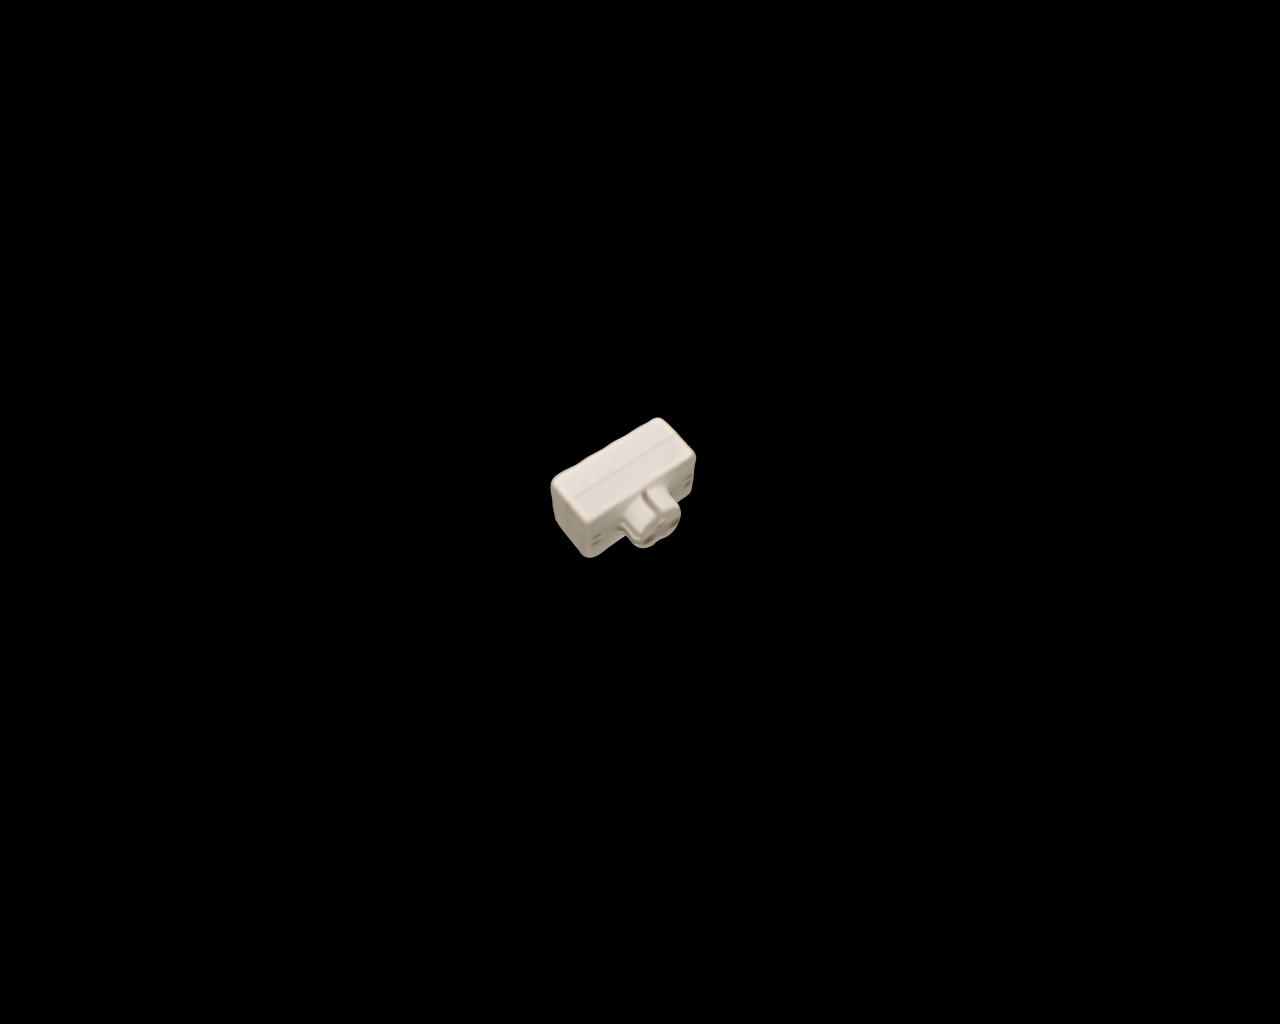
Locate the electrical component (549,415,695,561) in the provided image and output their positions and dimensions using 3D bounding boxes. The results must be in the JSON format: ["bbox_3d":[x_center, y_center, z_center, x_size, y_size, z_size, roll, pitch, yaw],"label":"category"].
[{"bbox_3d":[0.001,-0.003,0.650,0.083,0.076,0.047,-32,-26,-18],"label":"electrical component"}]
